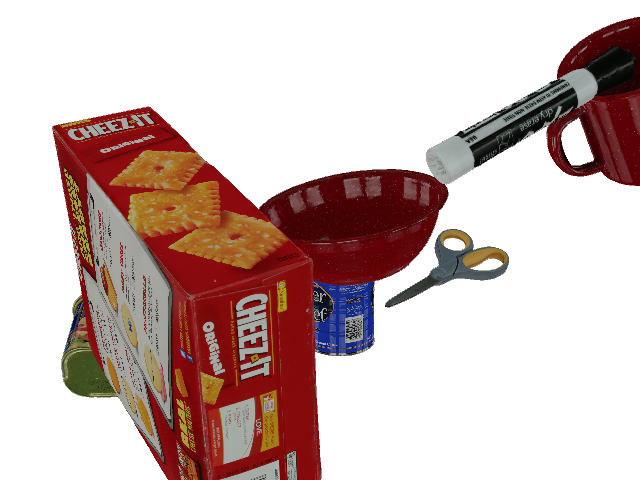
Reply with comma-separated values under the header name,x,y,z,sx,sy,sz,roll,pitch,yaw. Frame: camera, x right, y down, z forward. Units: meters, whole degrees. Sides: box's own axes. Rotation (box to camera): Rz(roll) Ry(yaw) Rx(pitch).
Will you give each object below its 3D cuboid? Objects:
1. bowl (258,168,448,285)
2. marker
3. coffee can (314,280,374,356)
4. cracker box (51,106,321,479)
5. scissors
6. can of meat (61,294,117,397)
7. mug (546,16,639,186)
name,x,y,z,sx,sy,sz,roll,pitch,yaw
bowl,0.029,-0.007,0.884,0.162,0.055,0.162,-9,22,3
marker,0.105,-0.063,0.516,0.121,0.020,0.020,-30,9,-17
coffee can,0.027,0.080,1.523,0.103,0.140,0.103,-1,21,0
cracker box,-0.077,0.039,0.596,0.072,0.164,0.214,-16,33,-23
scissors,0.128,0.028,1.211,0.201,0.016,0.096,-11,41,-33
can of meat,-0.166,0.089,0.912,0.102,0.057,0.084,-1,29,-2
mug,0.205,-0.084,0.715,0.117,0.081,0.093,-33,34,-5
